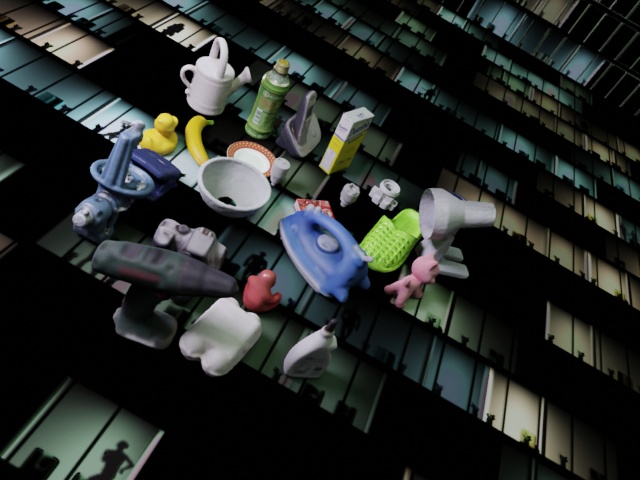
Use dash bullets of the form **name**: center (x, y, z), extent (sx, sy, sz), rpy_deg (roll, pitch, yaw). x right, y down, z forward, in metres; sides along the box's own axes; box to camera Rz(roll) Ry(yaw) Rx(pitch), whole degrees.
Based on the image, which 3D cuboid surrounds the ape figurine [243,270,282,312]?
- **ape figurine**: center (-0.111, 0.095, 1.127), extent (0.076, 0.092, 0.077), rpy_deg (-26, 65, -43)

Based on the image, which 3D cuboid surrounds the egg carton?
- **egg carton**: center (-0.175, 0.174, 1.031), extent (0.107, 0.069, 0.150), rpy_deg (35, 42, 5)

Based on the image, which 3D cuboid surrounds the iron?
- **iron**: center (0.011, 0.004, 1.246), extent (0.119, 0.141, 0.258), rpy_deg (-25, 65, -43)

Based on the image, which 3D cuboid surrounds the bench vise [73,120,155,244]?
- **bench vise**: center (-0.375, -0.106, 1.074), extent (0.122, 0.219, 0.207), rpy_deg (16, 44, -16)

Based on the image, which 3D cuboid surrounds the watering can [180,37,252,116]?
- **watering can**: center (-0.262, -0.425, 1.463), extent (0.173, 0.194, 0.100), rpy_deg (-20, 61, -40)

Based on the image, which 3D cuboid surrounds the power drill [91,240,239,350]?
- **power drill**: center (-0.266, 0.091, 0.955), extent (0.230, 0.208, 0.075), rpy_deg (22, 42, -9)

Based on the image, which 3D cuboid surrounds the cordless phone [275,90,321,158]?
- **cordless phone**: center (-0.031, -0.319, 1.499), extent (0.094, 0.185, 0.148), rpy_deg (32, 42, 2)

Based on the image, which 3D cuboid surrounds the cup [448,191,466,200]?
- **cup**: center (0.356, -0.062, 1.539), extent (0.117, 0.095, 0.092), rpy_deg (37, 42, 7)

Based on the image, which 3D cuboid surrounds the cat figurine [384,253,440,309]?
- **cat figurine**: center (0.223, 0.083, 1.308), extent (0.128, 0.117, 0.067), rpy_deg (-25, 65, -42)

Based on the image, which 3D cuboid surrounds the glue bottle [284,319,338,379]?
- **glue bottle**: center (-0.004, 0.193, 1.032), extent (0.078, 0.173, 0.037), rpy_deg (11, 45, -20)

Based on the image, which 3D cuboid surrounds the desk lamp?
- **desk lamp**: center (0.313, -0.022, 1.388), extent (0.204, 0.213, 0.118), rpy_deg (12, 45, -20)

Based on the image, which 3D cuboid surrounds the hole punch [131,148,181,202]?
- **hole punch**: center (-0.360, -0.155, 1.226), extent (0.108, 0.091, 0.101), rpy_deg (34, 42, 4)

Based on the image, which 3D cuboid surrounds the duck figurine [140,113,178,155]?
- **duck figurine**: center (-0.365, -0.250, 1.318), extent (0.077, 0.086, 0.105), rpy_deg (36, 42, 6)

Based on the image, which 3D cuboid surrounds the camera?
- **camera**: center (-0.260, 0.039, 1.089), extent (0.143, 0.100, 0.137), rpy_deg (24, 42, -7)

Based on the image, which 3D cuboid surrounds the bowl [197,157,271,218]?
- **bowl**: center (-0.198, -0.105, 1.281), extent (0.168, 0.074, 0.167), rpy_deg (16, 44, -16)
